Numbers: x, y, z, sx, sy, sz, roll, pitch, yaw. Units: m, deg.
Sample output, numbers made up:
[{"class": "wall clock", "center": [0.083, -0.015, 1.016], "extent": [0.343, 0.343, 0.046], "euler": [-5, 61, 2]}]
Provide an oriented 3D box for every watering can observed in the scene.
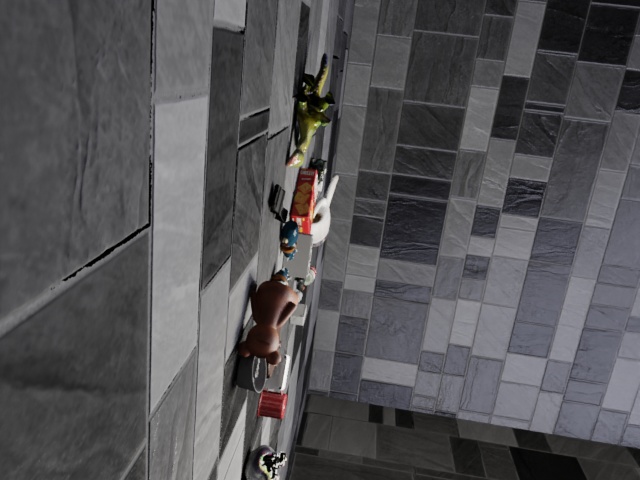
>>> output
[{"class": "watering can", "center": [0.007, -0.117, 2.324], "extent": [0.219, 0.104, 0.355], "euler": [90, 25, -54]}]

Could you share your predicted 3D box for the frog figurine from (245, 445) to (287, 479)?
[{"class": "frog figurine", "center": [-0.195, 0.722, 1.604], "extent": [0.157, 0.121, 0.141], "euler": [-42, -150, 32]}]

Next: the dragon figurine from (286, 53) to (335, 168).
[{"class": "dragon figurine", "center": [-0.040, -0.394, 1.655], "extent": [0.237, 0.122, 0.420], "euler": [121, -14, -51]}]
